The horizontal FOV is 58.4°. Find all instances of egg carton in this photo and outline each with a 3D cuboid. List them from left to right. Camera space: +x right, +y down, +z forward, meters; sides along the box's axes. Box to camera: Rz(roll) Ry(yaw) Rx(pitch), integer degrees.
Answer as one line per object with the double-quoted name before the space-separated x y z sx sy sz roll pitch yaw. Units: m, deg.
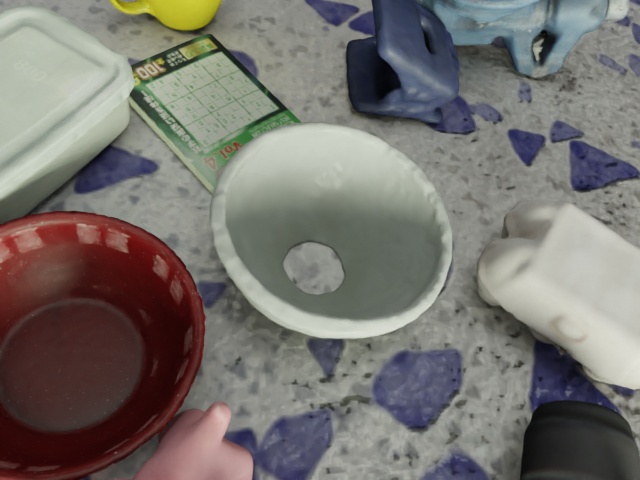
"egg carton" 0.197 0.038 0.440 0.150 0.069 0.107 35 57 8

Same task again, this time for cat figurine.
"cat figurine" -0.084 0.134 0.279 0.067 0.117 0.128 35 57 8

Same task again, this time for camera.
"camera" 0.171 0.172 0.334 0.143 0.101 0.137 20 57 -2

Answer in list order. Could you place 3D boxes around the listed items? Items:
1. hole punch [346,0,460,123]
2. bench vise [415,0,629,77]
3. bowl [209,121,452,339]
"hole punch" 0.082 -0.176 0.526 0.101 0.091 0.108 4 59 -12
"bench vise" 0.203 -0.271 0.538 0.208 0.219 0.121 -7 61 -18
"bowl" 0.004 0.001 0.408 0.167 0.074 0.167 7 58 -11
